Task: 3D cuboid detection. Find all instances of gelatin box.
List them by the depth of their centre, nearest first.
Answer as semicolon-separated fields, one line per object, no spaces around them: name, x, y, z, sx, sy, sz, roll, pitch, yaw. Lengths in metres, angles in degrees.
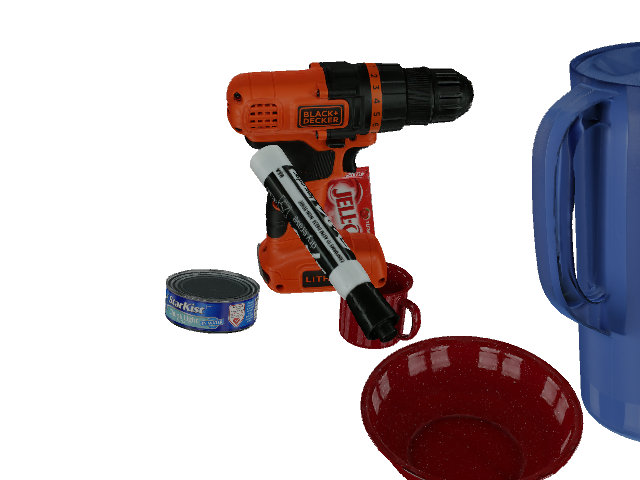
gelatin box;0.019;-0.031;1.133;0.073;0.089;0.030;-5;29;3

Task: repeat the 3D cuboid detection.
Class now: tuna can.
tuna can;-0.099;0.055;0.976;0.086;0.034;0.086;5;16;-2

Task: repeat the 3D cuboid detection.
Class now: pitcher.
pitcher;0.211;0.003;0.663;0.149;0.243;0.144;3;22;16

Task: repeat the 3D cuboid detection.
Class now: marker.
marker;0.002;0.001;0.527;0.020;0.121;0.020;-27;-27;-15

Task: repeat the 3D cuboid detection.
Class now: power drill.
power drill;0.020;-0.050;0.827;0.184;0.188;0.057;-2;34;-6

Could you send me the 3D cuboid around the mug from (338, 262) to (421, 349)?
mug;0.075;0.085;1.321;0.117;0.081;0.093;22;31;32

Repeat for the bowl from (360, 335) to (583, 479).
bowl;0.110;0.142;0.794;0.162;0.055;0.162;0;36;0
